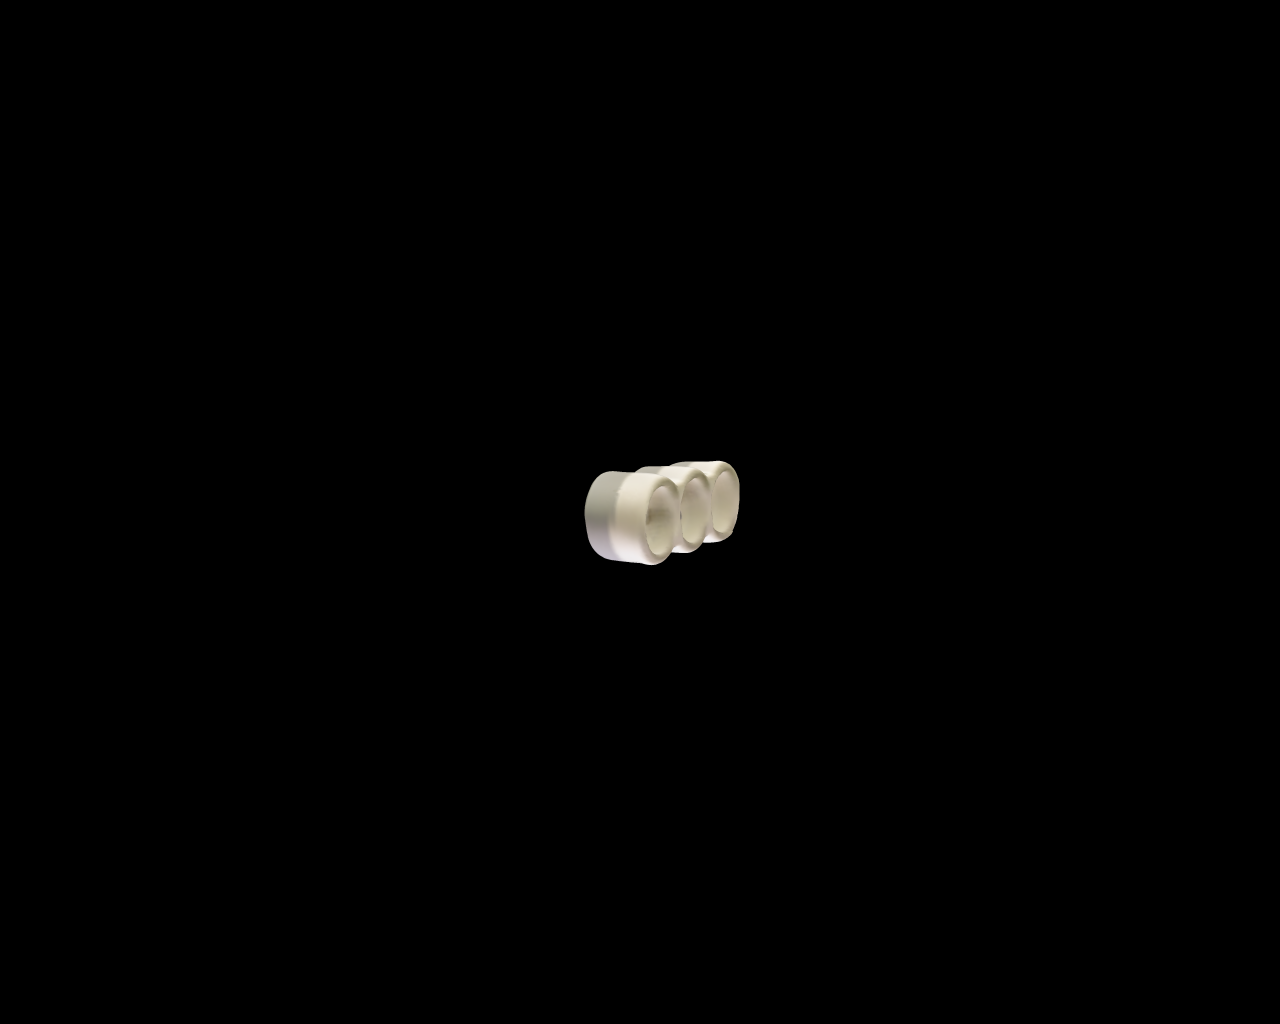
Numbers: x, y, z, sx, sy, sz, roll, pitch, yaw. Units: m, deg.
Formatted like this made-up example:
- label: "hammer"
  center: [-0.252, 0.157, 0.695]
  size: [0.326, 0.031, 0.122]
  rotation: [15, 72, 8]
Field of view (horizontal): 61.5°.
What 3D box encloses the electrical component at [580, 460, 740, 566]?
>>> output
- label: "electrical component"
  center: [0.001, -0.003, 0.650]
  size: [0.074, 0.052, 0.138]
  rotation: [4, 8, 28]
